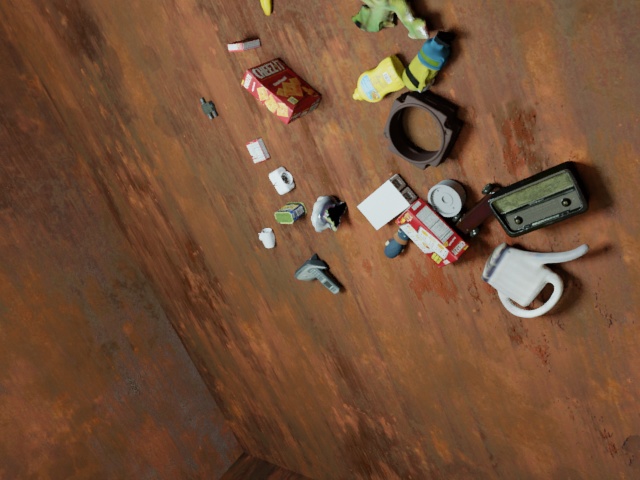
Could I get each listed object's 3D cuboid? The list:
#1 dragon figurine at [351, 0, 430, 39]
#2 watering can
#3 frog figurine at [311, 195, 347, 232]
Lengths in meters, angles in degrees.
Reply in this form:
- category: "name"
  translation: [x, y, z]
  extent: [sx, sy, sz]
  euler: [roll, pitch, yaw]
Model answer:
- category: "dragon figurine"
  translation: [0.119, -0.647, 1.373]
  extent: [0.413, 0.124, 0.238]
  euler: [30, 158, 15]
- category: "watering can"
  translation: [0.603, 0.085, 1.487]
  extent: [0.226, 0.106, 0.339]
  euler: [35, 137, 20]
- category: "frog figurine"
  translation: [0.006, -0.096, 1.912]
  extent: [0.159, 0.122, 0.138]
  euler: [3, 88, 52]
